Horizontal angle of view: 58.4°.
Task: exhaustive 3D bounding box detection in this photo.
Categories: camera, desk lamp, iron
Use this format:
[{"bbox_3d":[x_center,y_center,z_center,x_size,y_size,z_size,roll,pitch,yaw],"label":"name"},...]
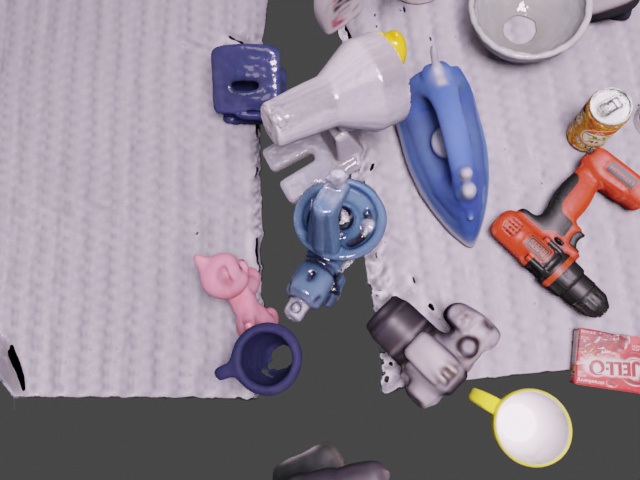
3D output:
[{"bbox_3d":[0.139,0.126,0.744,0.136,0.101,0.143,43,87,13],"label":"camera"},{"bbox_3d":[0.012,-0.154,0.755,0.203,0.214,0.118,-30,77,1],"label":"desk lamp"},{"bbox_3d":[0.176,-0.125,0.765,0.118,0.141,0.258,-15,78,5],"label":"iron"}]

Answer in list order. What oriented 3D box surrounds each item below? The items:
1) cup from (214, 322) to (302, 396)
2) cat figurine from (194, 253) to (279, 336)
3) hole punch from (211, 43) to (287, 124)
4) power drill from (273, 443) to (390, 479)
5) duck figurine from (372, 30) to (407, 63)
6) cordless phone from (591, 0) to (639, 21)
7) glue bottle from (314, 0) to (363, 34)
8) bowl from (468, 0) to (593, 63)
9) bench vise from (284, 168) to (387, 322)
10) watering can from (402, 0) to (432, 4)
[{"bbox_3d":[-0.075,0.163,0.768,0.117,0.095,0.091,-19,78,4],"label":"cup"},{"bbox_3d":[-0.117,0.070,0.779,0.067,0.118,0.127,-29,77,2],"label":"cat figurine"},{"bbox_3d":[-0.103,-0.228,0.846,0.108,0.091,0.101,1,80,8],"label":"hole punch"},{"bbox_3d":[-0.020,0.303,0.677,0.229,0.208,0.075,-27,77,2],"label":"power drill"},{"bbox_3d":[0.081,-0.272,0.833,0.104,0.086,0.077,-44,77,-2],"label":"duck figurine"},{"bbox_3d":[0.406,-0.395,0.763,0.094,0.185,0.148,6,80,9],"label":"cordless phone"},{"bbox_3d":[0.021,-0.366,0.814,0.078,0.173,0.037,-41,77,-1],"label":"glue bottle"},{"bbox_3d":[0.294,-0.320,0.820,0.167,0.075,0.167,-1,79,7],"label":"bowl"},{"bbox_3d":[0.018,0.004,0.721,0.121,0.220,0.207,7,80,9],"label":"bench vise"},{"bbox_3d":[0.140,-0.421,0.798,0.101,0.194,0.173,-1,79,7],"label":"watering can"}]
